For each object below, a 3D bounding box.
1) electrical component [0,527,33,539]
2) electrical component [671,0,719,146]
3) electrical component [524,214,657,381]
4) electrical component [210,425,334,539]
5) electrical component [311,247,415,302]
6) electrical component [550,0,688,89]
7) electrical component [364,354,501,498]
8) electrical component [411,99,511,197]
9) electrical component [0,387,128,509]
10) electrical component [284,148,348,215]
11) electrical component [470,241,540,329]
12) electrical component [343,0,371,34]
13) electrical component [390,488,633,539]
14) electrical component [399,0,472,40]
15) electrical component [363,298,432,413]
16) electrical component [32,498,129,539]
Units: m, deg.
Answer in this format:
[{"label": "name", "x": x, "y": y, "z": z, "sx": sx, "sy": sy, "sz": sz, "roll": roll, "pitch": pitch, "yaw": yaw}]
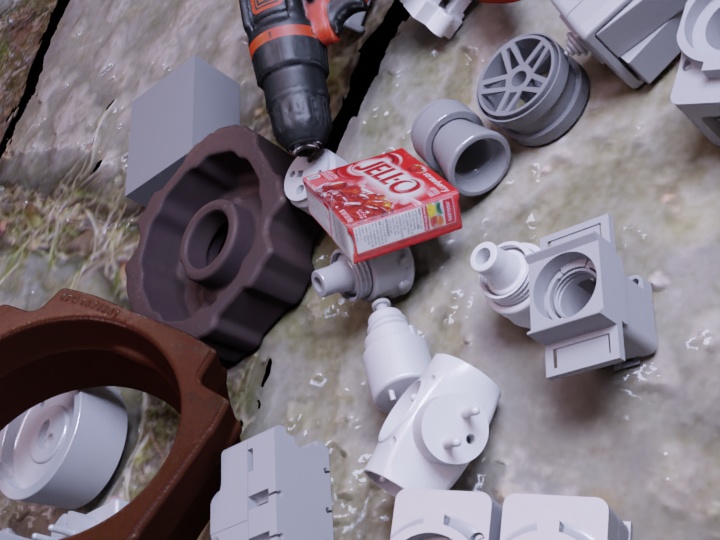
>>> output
[{"label": "electrical component", "x": -0.290, "y": 0.241, "z": 0.810, "sx": 0.048, "sy": 0.100, "sz": 0.099, "roll": -2, "pitch": 66, "yaw": 31}, {"label": "electrical component", "x": 0.201, "y": -0.117, "z": 0.553, "sx": 0.050, "sy": 0.056, "sz": 0.089, "roll": 6, "pitch": 72, "yaw": 47}, {"label": "electrical component", "x": 0.120, "y": 0.018, "z": 0.550, "sx": 0.042, "sy": 0.064, "sz": 0.081, "roll": -22, "pitch": 53, "yaw": 38}, {"label": "electrical component", "x": -0.054, "y": 0.150, "z": 0.659, "sx": 0.056, "sy": 0.050, "sz": 0.089, "roll": -28, "pitch": 50, "yaw": 31}, {"label": "electrical component", "x": 0.000, "y": 0.000, "z": 0.678, "sx": 0.048, "sy": 0.062, "sz": 0.048, "roll": 39, "pitch": 139, "yaw": 45}, {"label": "electrical component", "x": 0.158, "y": -0.151, "z": 0.612, "sx": 0.096, "sy": 0.062, "sz": 0.061, "roll": -42, "pitch": 44, "yaw": 20}, {"label": "electrical component", "x": 0.044, "y": 0.085, "z": 0.574, "sx": 0.077, "sy": 0.044, "sz": 0.079, "roll": -56, "pitch": 5, "yaw": -18}, {"label": "electrical component", "x": 0.063, "y": -0.078, "z": 0.679, "sx": 0.045, "sy": 0.045, "sz": 0.055, "roll": -51, "pitch": 41, "yaw": 11}, {"label": "electrical component", "x": -0.226, "y": 0.133, "z": 0.836, "sx": 0.108, "sy": 0.060, "sz": 0.108, "roll": -24, "pitch": 52, "yaw": 34}, {"label": "electrical component", "x": -0.018, "y": -0.054, "z": 0.739, "sx": 0.045, "sy": 0.055, "sz": 0.045, "roll": -24, "pitch": 52, "yaw": 34}, {"label": "electrical component", "x": 0.086, "y": 0.004, "z": 0.594, "sx": 0.043, "sy": 0.062, "sz": 0.043, "roll": -24, "pitch": 52, "yaw": 35}, {"label": "electrical component", "x": -0.044, "y": -0.229, "z": 0.837, "sx": 0.100, "sy": 0.100, "sz": 0.048, "roll": 35, "pitch": 107, "yaw": 49}, {"label": "electrical component", "x": 0.060, "y": 0.197, "z": 0.485, "sx": 0.105, "sy": 0.060, "sz": 0.186, "roll": -3, "pitch": 64, "yaw": 25}, {"label": "electrical component", "x": 0.059, "y": -0.202, "z": 0.757, "sx": 0.055, "sy": 0.048, "sz": 0.066, "roll": -52, "pitch": 40, "yaw": 21}, {"label": "electrical component", "x": 0.021, "y": 0.050, "z": 0.649, "sx": 0.040, "sy": 0.040, "sz": 0.078, "roll": -38, "pitch": 45, "yaw": 24}, {"label": "electrical component", "x": -0.192, "y": 0.192, "z": 0.754, "sx": 0.066, "sy": 0.077, "sz": 0.047, "roll": -30, "pitch": 49, "yaw": 30}]
